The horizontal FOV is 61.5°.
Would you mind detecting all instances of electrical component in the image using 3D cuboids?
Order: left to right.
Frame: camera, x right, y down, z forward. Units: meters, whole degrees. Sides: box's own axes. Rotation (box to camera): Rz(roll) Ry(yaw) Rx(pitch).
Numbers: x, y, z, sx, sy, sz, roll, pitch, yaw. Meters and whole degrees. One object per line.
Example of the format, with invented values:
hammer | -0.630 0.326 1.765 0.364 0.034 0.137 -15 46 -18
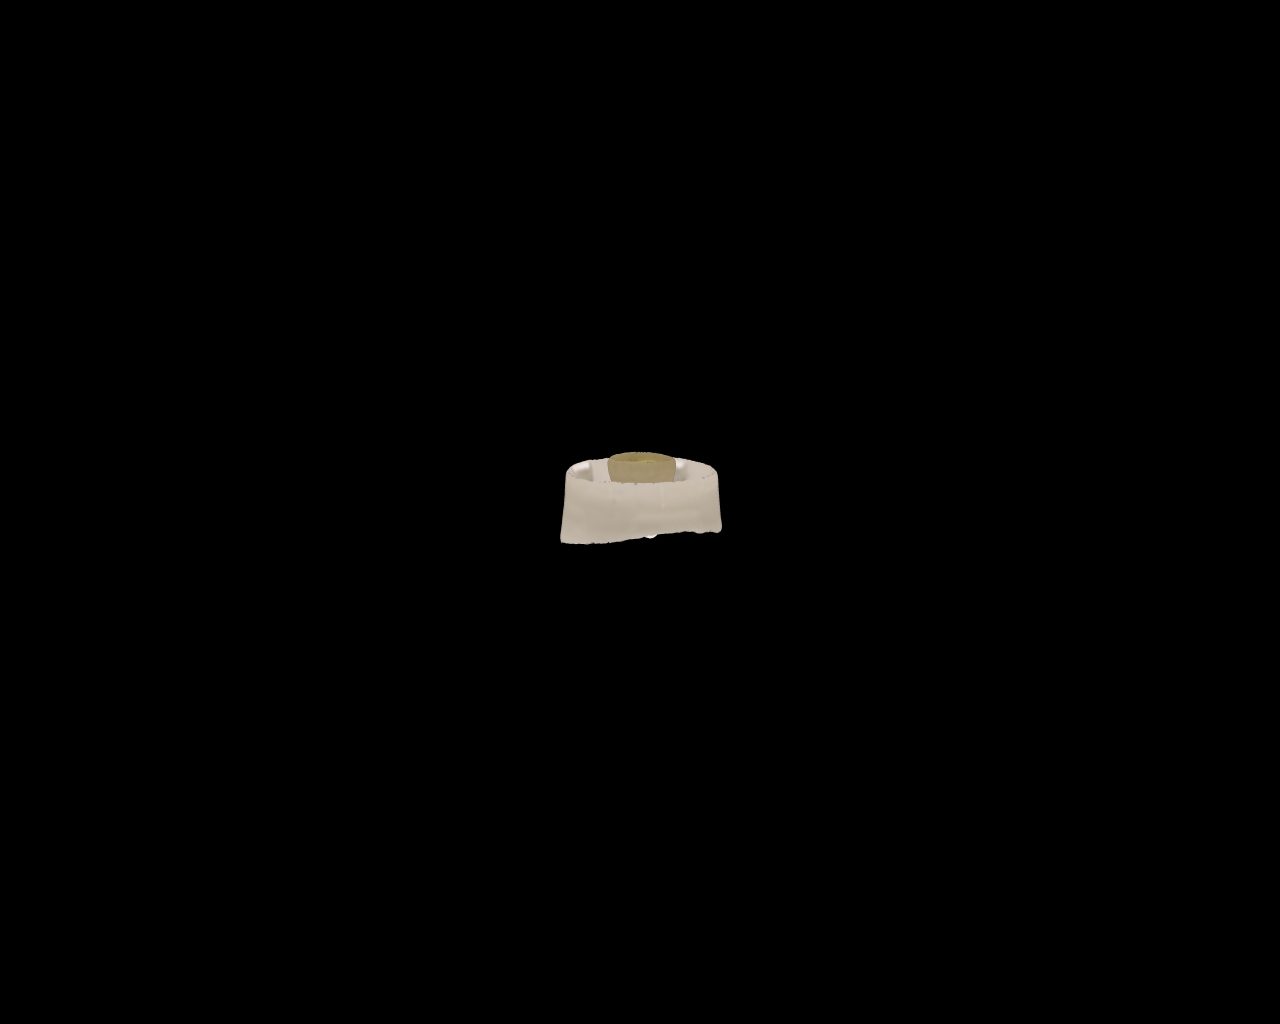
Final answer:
electrical component | 0.001 -0.003 0.650 0.099 0.064 0.099 0 13 0
